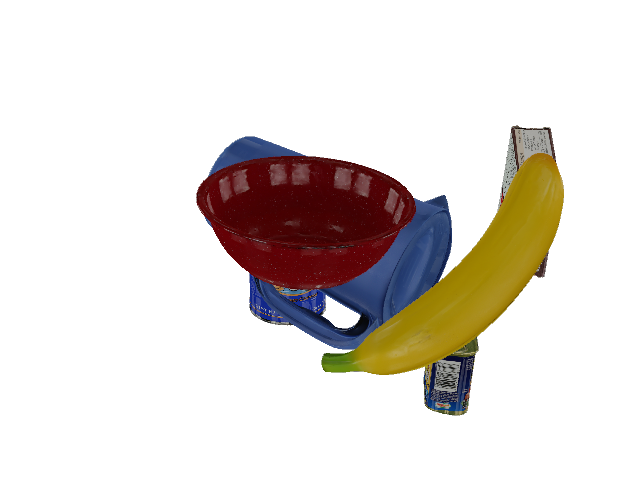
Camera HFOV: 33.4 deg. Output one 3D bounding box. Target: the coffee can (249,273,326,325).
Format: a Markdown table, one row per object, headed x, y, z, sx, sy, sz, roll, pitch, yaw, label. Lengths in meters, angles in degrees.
| x | y | z | sx | sy | sz | roll | pitch | yaw | label |
| --- | --- | --- | --- | --- | --- | --- | --- | --- | --- |
| -0.042 | 0.024 | 1.386 | 0.103 | 0.140 | 0.103 | 1 | 26 | 0 | coffee can |

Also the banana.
| x | y | z | sx | sy | sz | roll | pitch | yaw | label |
| --- | --- | --- | --- | --- | --- | --- | --- | --- | --- |
| 0.087 | 0.015 | 0.611 | 0.197 | 0.037 | 0.070 | -40 | 45 | -20 | banana |

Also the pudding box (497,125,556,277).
| x | y | z | sx | sy | sz | roll | pitch | yaw | label |
| --- | --- | --- | --- | --- | --- | --- | --- | --- | --- |
| 0.178 | -0.036 | 0.915 | 0.039 | 0.090 | 0.113 | 5 | 31 | 2 | pudding box |

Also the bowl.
| x | y | z | sx | sy | sz | roll | pitch | yaw | label |
| --- | --- | --- | --- | --- | --- | --- | --- | --- | --- |
| -0.012 | -0.008 | 0.793 | 0.162 | 0.055 | 0.162 | 2 | 26 | -1 | bowl |

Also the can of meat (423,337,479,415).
| x | y | z | sx | sy | sz | roll | pitch | yaw | label |
| --- | --- | --- | --- | --- | --- | --- | --- | --- | --- |
| 0.154 | 0.150 | 1.278 | 0.057 | 0.084 | 0.102 | 6 | 19 | 3 | can of meat |

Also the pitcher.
| x | y | z | sx | sy | sz | roll | pitch | yaw | label |
| --- | --- | --- | --- | --- | --- | --- | --- | --- | --- |
| -0.003 | -0.006 | 1.075 | 0.243 | 0.145 | 0.149 | 26 | 28 | 25 | pitcher |
